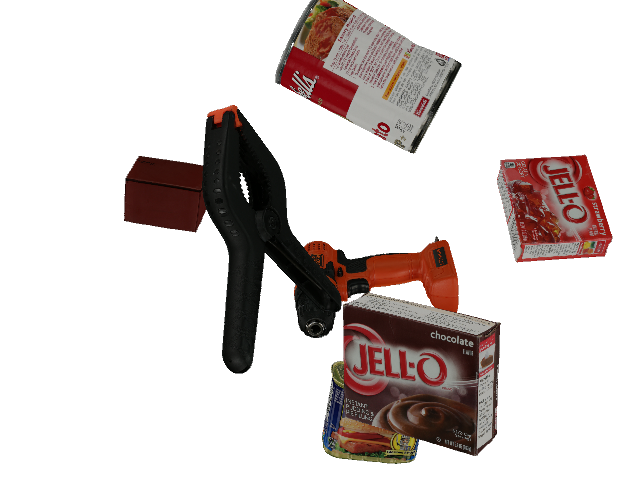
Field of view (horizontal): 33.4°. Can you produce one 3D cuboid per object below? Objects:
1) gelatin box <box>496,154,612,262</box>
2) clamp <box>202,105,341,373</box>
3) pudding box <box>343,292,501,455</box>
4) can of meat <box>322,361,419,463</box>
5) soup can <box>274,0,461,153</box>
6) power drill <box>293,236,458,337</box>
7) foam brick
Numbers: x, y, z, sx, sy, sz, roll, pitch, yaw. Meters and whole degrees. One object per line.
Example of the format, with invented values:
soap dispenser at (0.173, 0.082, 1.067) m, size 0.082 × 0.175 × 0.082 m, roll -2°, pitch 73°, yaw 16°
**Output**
gelatin box at (0.187, -0.027, 0.861) m, size 0.073 × 0.089 × 0.030 m, roll -3°, pitch -36°, yaw -3°
clamp at (-0.047, -0.009, 0.894) m, size 0.036 × 0.210 × 0.164 m, roll -11°, pitch 2°, yaw 32°
pudding box at (0.070, 0.092, 0.757) m, size 0.114 × 0.090 × 0.039 m, roll 10°, pitch 21°, yaw 32°
can of meat at (0.055, 0.175, 1.082) m, size 0.102 × 0.084 × 0.057 m, roll 7°, pitch 18°, yaw -6°
soup can at (0.031, -0.108, 0.688) m, size 0.102 × 0.068 × 0.068 m, roll 28°, pitch 1°, yaw 2°
power drill at (0.063, 0.052, 1.236) m, size 0.187 × 0.057 × 0.184 m, roll -2°, pitch 28°, yaw 1°
foam brick at (-0.156, -0.048, 1.090) m, size 0.078 × 0.051 × 0.053 m, roll 9°, pitch 31°, yaw 3°
